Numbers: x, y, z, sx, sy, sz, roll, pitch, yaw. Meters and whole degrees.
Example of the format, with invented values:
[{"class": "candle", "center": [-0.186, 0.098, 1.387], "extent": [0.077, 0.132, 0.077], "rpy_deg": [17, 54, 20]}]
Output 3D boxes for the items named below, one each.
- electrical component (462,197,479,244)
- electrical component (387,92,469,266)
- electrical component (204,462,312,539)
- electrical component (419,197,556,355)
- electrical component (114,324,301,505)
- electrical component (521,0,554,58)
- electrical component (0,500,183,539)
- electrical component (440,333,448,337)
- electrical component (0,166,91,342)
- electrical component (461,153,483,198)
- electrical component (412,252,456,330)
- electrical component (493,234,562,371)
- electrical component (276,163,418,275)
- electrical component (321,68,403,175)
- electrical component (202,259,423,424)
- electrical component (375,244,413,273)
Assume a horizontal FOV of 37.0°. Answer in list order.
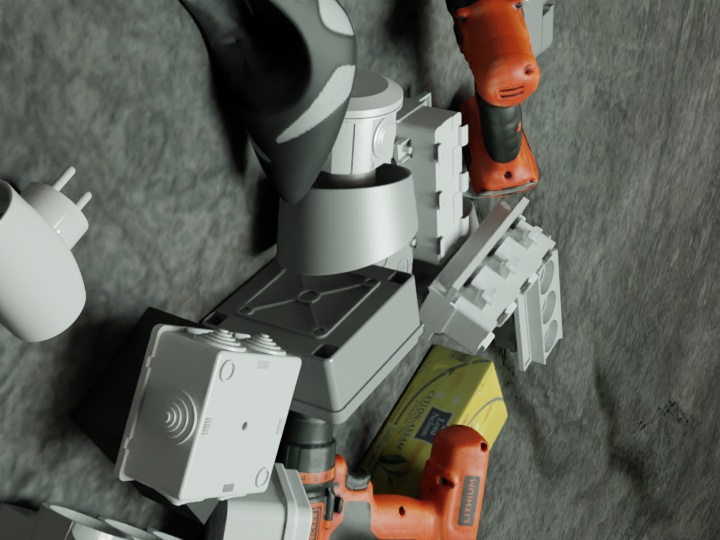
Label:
[{"class": "electrical component", "center": [0.091, -0.033, 0.965], "extent": [0.044, 0.044, 0.065], "rpy_deg": [-53, 139, -32]}, {"class": "electrical component", "center": [0.047, -0.068, 0.850], "extent": [0.079, 0.063, 0.121], "rpy_deg": [-40, 136, -44]}, {"class": "electrical component", "center": [-0.074, 0.196, 0.742], "extent": [0.057, 0.078, 0.113], "rpy_deg": [7, 104, -15]}, {"class": "electrical component", "center": [0.106, 0.007, 0.880], "extent": [0.121, 0.063, 0.078], "rpy_deg": [-48, 169, -36]}, {"class": "electrical component", "center": [-0.083, 0.082, 0.611], "extent": [0.100, 0.048, 0.099], "rpy_deg": [14, 92, -60]}, {"class": "electrical component", "center": [0.130, -0.225, 0.921], "extent": [0.059, 0.054, 0.095], "rpy_deg": [-40, 137, -44]}, {"class": "electrical component", "center": [-0.141, 0.184, 0.629], "extent": [0.150, 0.089, 0.061], "rpy_deg": [41, 68, -58]}, {"class": "electrical component", "center": [0.095, 0.033, 1.000], "extent": [0.048, 0.048, 0.062], "rpy_deg": [23, 76, -60]}, {"class": "electrical component", "center": [-0.164, -0.017, 0.539], "extent": [0.079, 0.043, 0.077], "rpy_deg": [-57, 146, -27]}, {"class": "electrical component", "center": [0.100, -0.093, 0.952], "extent": [0.040, 0.040, 0.046], "rpy_deg": [47, 58, -56]}, {"class": "electrical component", "center": [0.064, 0.020, 0.930], "extent": [0.079, 0.044, 0.077], "rpy_deg": [-57, 150, -55]}, {"class": "electrical component", "center": [0.167, 0.031, 1.100], "extent": [0.078, 0.063, 0.121], "rpy_deg": [-50, 142, -36]}, {"class": "electrical component", "center": [-0.010, -0.040, 0.737], "extent": [0.099, 0.099, 0.064], "rpy_deg": [-26, 119, -52]}, {"class": "electrical component", "center": [-0.013, -0.102, 0.718], "extent": [0.080, 0.080, 0.051], "rpy_deg": [-35, 137, -48]}, {"class": "electrical component", "center": [-0.031, 0.040, 0.727], "extent": [0.109, 0.109, 0.056], "rpy_deg": [-43, 136, -42]}, {"class": "electrical component", "center": [0.000, 0.000, 0.816], "extent": [0.080, 0.051, 0.080], "rpy_deg": [-34, 132, -49]}]
